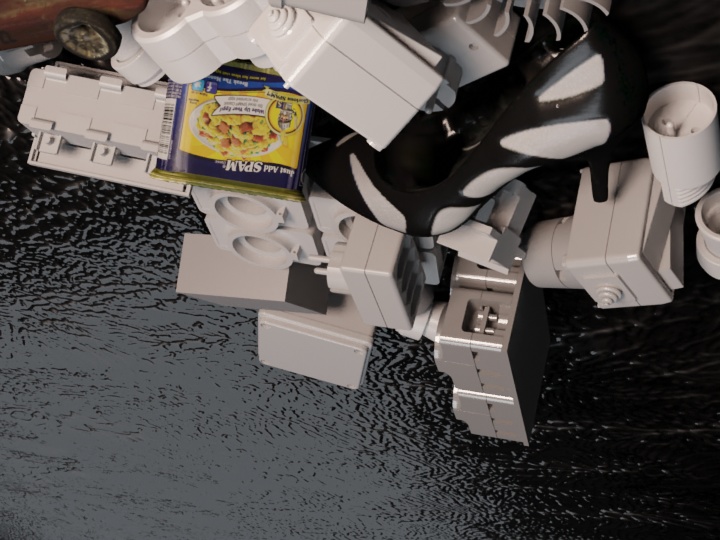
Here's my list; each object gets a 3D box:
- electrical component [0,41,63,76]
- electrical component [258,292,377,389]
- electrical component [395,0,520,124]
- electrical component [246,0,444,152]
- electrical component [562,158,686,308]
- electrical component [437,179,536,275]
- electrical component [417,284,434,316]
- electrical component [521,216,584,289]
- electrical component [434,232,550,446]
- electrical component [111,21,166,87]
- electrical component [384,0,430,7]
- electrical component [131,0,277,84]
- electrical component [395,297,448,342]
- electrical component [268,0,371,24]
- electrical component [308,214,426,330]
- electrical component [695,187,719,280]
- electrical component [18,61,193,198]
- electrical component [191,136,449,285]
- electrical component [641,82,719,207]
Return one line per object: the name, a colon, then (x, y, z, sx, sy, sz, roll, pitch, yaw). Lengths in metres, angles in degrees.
electrical component: (-0.236, -0.160, 0.750, 0.046, 0.040, 0.040, -7, 145, 29)
electrical component: (-0.040, 0.059, 1.032, 0.109, 0.056, 0.108, 15, 153, 3)
electrical component: (0.042, -0.119, 0.629, 0.047, 0.075, 0.083, 34, 148, -30)
electrical component: (-0.009, -0.120, 0.572, 0.061, 0.061, 0.096, -47, 136, 14)
electrical component: (0.180, -0.019, 0.717, 0.061, 0.096, 0.062, -7, 145, 38)
electrical component: (0.092, -0.036, 0.757, 0.042, 0.063, 0.081, 24, 179, 27)
electrical component: (0.012, 0.004, 0.912, 0.079, 0.043, 0.077, -1, 148, 30)
electrical component: (0.152, -0.013, 0.792, 0.047, 0.055, 0.055, -4, 147, 41)
electrical component: (0.112, 0.058, 0.889, 0.060, 0.105, 0.186, 7, 152, 18)
electrical component: (-0.153, -0.153, 0.708, 0.045, 0.045, 0.055, -9, 144, 40)
electrical component: (0.017, -0.165, 0.570, 0.043, 0.043, 0.062, 2, -177, 26)
electrical component: (-0.058, -0.145, 0.636, 0.138, 0.052, 0.073, -16, 142, 22)
electrical component: (0.064, 0.043, 0.957, 0.055, 0.045, 0.045, 18, 153, -2)
electrical component: (-0.012, -0.182, 0.499, 0.057, 0.113, 0.078, 13, 153, 0)
electrical component: (0.000, 0.000, 0.771, 0.076, 0.047, 0.083, 7, 152, 18)
electrical component: (0.250, -0.024, 0.725, 0.045, 0.045, 0.055, 5, 151, 21)
electrical component: (-0.173, -0.104, 0.763, 0.121, 0.078, 0.063, 12, 171, 6)
electrical component: (-0.029, -0.046, 0.823, 0.186, 0.060, 0.105, 9, 152, 14)
electrical component: (0.200, -0.073, 0.662, 0.043, 0.043, 0.081, 3, 150, 25)
